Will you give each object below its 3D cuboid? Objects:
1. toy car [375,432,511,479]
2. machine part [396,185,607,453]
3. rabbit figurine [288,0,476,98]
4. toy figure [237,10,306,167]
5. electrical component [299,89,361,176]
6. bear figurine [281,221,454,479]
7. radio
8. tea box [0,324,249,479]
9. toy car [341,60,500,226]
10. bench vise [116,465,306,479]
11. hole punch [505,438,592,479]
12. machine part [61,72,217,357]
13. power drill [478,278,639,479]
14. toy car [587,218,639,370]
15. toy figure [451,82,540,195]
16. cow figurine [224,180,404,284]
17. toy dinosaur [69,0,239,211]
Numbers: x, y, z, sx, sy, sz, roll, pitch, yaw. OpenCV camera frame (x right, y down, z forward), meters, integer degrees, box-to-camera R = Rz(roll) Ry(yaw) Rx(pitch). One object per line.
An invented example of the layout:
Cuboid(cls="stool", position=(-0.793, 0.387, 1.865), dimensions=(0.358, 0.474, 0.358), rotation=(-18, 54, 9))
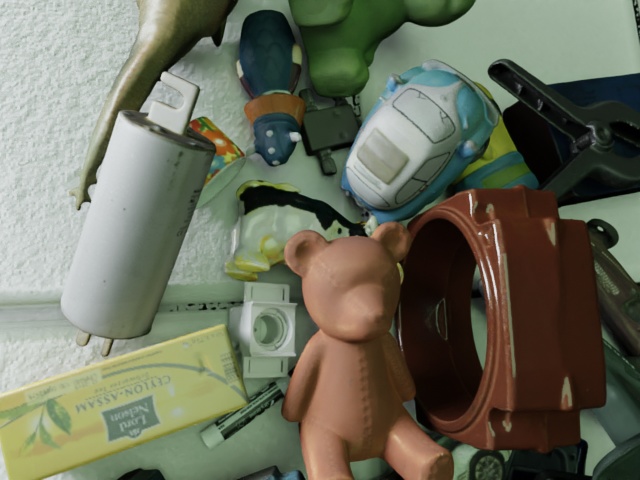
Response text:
Cuboid(cls="toy car", position=(0.084, 0.224, 0.483), dimensions=(0.202, 0.073, 0.056), rotation=(-27, 88, -17))
Cuboid(cls="machine part", position=(0.135, 0.065, 0.460), dimensions=(0.087, 0.201, 0.201), rotation=(0, 80, -13))
Cuboid(cls="rabbit figurine", position=(0.067, -0.229, 0.532), dimensions=(0.170, 0.121, 0.159), rotation=(-9, 37, 11))
Cuboid(cls="toy figure", position=(-0.045, -0.145, 0.526), dimensions=(0.058, 0.064, 0.154), rotation=(0, 81, -44))
Cuboid(cls="electrical component", position=(0.012, -0.114, 0.555), dimensions=(0.063, 0.021, 0.094), rotation=(-15, 83, -17))
Cuboid(cls="bear figurine", position=(0.035, 0.092, 0.423), dimensions=(0.120, 0.132, 0.195), rotation=(-3, 110, -18))
Cuboid(cls="radio", position=(0.338, -0.115, 0.616), dimensions=(0.230, 0.073, 0.131), rotation=(-11, 84, -15))
Cuboid(cls="tea box", position=(-0.151, 0.124, 0.429), dimensions=(0.170, 0.098, 0.068), rotation=(-17, 84, -16))
Cuboid(cls="toy car", position=(0.075, -0.085, 0.492), dimensions=(0.109, 0.103, 0.161), rotation=(48, 115, 13))
Cuboid(cls="bench vise", position=(-0.088, 0.291, 0.406), dimensions=(0.224, 0.129, 0.240), rotation=(-18, 81, -13))
Cuboid(cls="hole punch", position=(0.216, 0.247, 0.518), dimensions=(0.142, 0.092, 0.115), rotation=(14, 107, -15))
Cuboid(cls="machine part", position=(-0.145, -0.010, 0.428), dimensions=(0.079, 0.079, 0.243), rotation=(22, 105, -10))
Cuboid(cls="power drill", position=(0.248, 0.138, 0.491), dimensions=(0.232, 0.207, 0.086), rotation=(38, 104, -13))
Cuboid(cls="toy car", position=(0.331, 0.065, 0.591), dimensions=(0.089, 0.053, 0.202), rotation=(-36, 92, -15))
Cuboid(cls="toy figure", position=(0.170, -0.080, 0.561), dimensions=(0.089, 0.082, 0.180), rotation=(-25, 79, -36))
Cuboid(cls="cow figurine", position=(-0.001, -0.001, 0.510), dimensions=(0.167, 0.068, 0.098), rotation=(9, 72, -14))
Cuboid(cls="toy dinosaur", position=(-0.101, -0.240, 0.455), dimensions=(0.105, 0.198, 0.471), rotation=(30, 80, -7))
